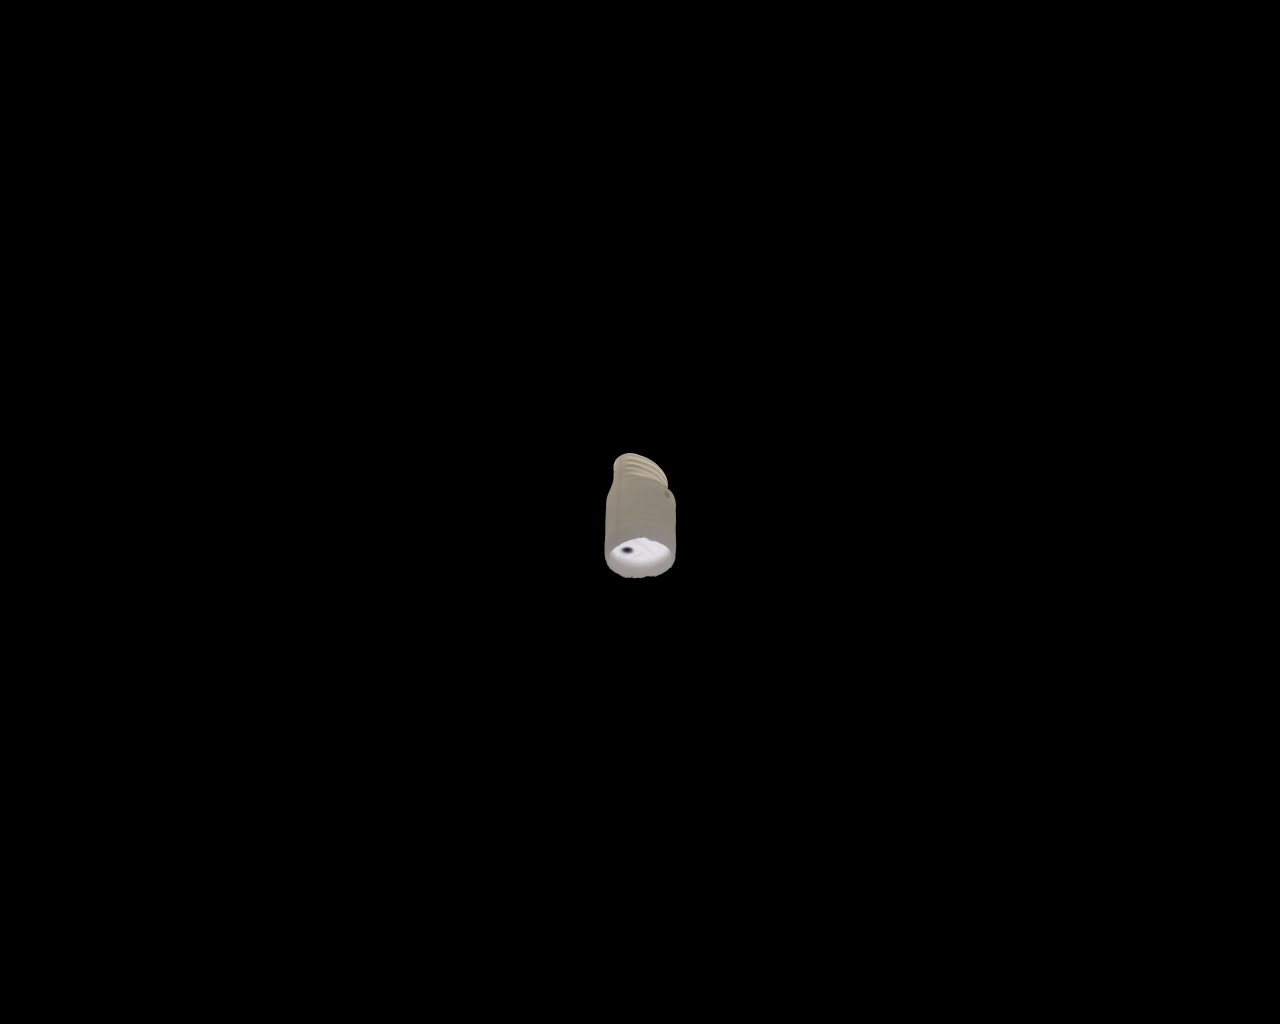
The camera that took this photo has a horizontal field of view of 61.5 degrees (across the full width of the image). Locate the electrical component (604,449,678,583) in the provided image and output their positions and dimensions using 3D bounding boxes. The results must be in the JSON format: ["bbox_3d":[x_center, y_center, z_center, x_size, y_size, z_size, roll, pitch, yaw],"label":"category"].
[{"bbox_3d":[0.001,-0.003,0.650,0.043,0.081,0.043,0,-39,0],"label":"electrical component"}]
